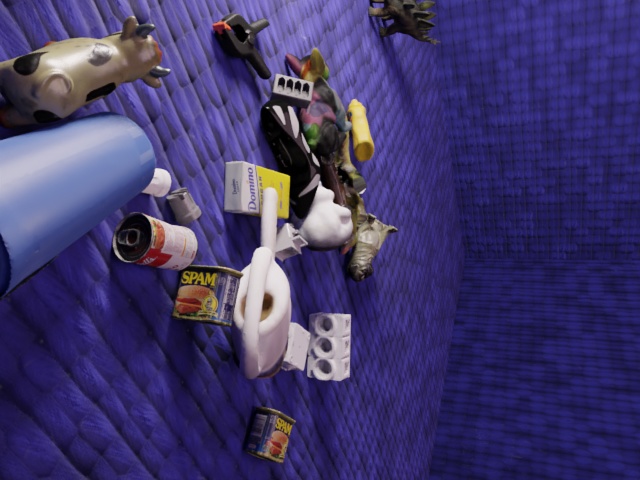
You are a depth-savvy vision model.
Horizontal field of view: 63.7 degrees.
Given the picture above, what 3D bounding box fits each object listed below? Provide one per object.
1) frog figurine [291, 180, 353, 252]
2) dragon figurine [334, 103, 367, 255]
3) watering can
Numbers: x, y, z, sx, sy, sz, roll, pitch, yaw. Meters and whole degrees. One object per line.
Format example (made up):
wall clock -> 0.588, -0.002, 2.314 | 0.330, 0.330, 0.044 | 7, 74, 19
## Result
frog figurine -> 0.004, -0.059, 1.164 | 0.124, 0.137, 0.157 | -48, 136, -69
dragon figurine -> 0.071, -0.162, 1.408 | 0.243, 0.122, 0.410 | -18, 108, -83
watering can -> -0.100, 0.090, 0.908 | 0.219, 0.104, 0.356 | 96, -2, -48
